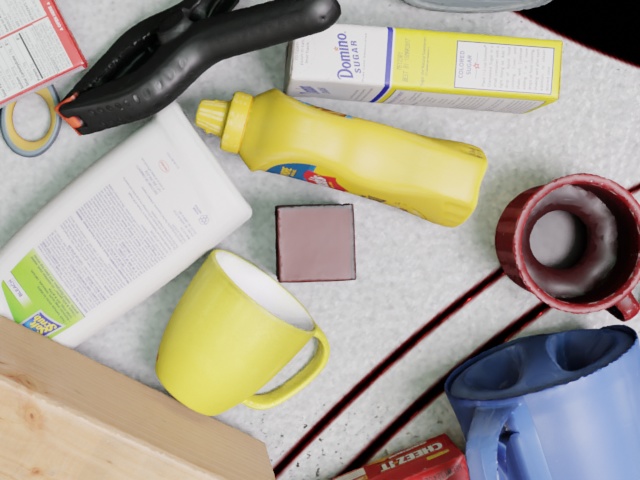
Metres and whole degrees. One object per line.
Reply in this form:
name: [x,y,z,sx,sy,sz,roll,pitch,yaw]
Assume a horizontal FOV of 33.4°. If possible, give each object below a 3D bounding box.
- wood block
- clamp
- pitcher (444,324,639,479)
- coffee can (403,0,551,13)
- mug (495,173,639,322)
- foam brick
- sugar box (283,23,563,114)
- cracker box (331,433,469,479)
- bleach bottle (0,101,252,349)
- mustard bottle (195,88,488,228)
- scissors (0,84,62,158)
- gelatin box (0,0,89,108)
wood block: [-0.138,0.145,0.690,0.206,0.091,0.090,29,102,-19]
clamp: [-0.086,-0.141,0.713,0.210,0.164,0.036,-28,127,16]
pitcher: [0.176,0.190,0.723,0.149,0.145,0.243,-19,97,-7]
coffee can: [0.107,-0.232,0.717,0.102,0.103,0.140,1,92,-5]
mug: [0.178,0.010,0.742,0.093,0.081,0.117,-44,94,-2]
foam brick: [-0.005,0.001,0.731,0.051,0.078,0.053,-2,91,-4]
sugar box: [0.065,-0.116,0.723,0.176,0.093,0.048,6,90,-5]
cracker box: [0.057,0.268,0.749,0.164,0.072,0.214,-21,95,-3]
bleach bottle: [-0.173,0.016,0.727,0.251,0.068,0.102,-35,93,0]
mustard bottle: [0.010,-0.060,0.719,0.191,0.096,0.058,16,90,-5]
scissors: [-0.196,-0.145,0.741,0.096,0.016,0.202,30,90,-7]
gelatin box: [-0.212,-0.131,0.715,0.089,0.030,0.073,-27,97,-4]
